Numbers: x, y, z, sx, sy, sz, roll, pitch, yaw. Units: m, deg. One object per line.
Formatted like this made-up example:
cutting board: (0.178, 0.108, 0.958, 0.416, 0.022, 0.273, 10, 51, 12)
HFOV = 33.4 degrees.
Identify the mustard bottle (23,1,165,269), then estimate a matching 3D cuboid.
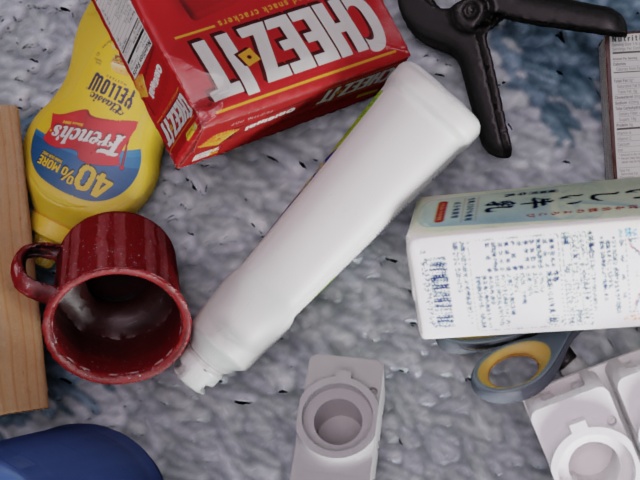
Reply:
mustard bottle: (-0.153, -0.069, 0.744, 0.096, 0.058, 0.191, 27, 90, 6)

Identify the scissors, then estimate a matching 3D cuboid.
scissors: (0.176, 0.059, 0.689, 0.202, 0.016, 0.096, -8, 40, 8)

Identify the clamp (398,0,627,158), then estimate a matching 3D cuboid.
clamp: (0.117, -0.154, 0.714, 0.120, 0.039, 0.171, -37, 78, 14)

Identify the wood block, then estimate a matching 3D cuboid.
wood block: (-0.250, 0.018, 0.719, 0.091, 0.090, 0.206, -13, 82, 50)

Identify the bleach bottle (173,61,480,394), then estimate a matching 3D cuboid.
bleach bottle: (-0.005, 0.001, 0.697, 0.068, 0.102, 0.251, 42, 93, 1)

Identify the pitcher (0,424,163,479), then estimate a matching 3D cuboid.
pitcher: (-0.164, 0.179, 0.635, 0.149, 0.243, 0.145, -31, 81, -3)

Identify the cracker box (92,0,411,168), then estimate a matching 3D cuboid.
cracker box: (-0.062, -0.176, 0.698, 0.164, 0.072, 0.214, -24, 81, -27)

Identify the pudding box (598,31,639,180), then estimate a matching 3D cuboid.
pudding box: (0.234, -0.083, 0.705, 0.090, 0.039, 0.113, -2, 84, 9)

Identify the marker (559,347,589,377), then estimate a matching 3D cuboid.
marker: (0.187, 0.106, 0.707, 0.020, 0.020, 0.121, -43, 82, 3)

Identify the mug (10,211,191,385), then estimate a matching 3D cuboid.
mug: (-0.145, 0.031, 0.700, 0.117, 0.081, 0.093, 16, 119, -20)
